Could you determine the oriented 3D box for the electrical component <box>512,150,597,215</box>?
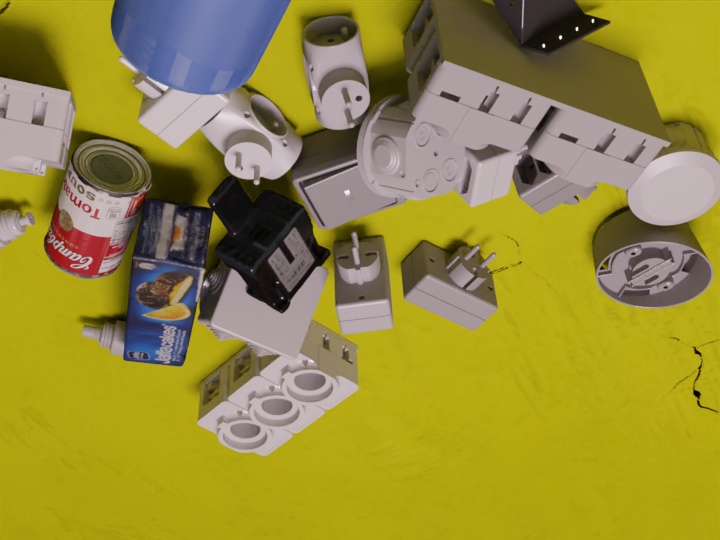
[{"bbox_3d":[0.174,-0.079,0.911,0.066,0.047,0.077,-31,142,25],"label":"electrical component"}]

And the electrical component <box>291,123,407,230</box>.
[{"bbox_3d":[-0.003,-0.081,0.888,0.096,0.061,0.061,-17,133,13],"label":"electrical component"}]

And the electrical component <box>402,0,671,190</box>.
[{"bbox_3d":[0.128,-0.134,0.812,0.186,0.105,0.060,16,132,-18],"label":"electrical component"}]

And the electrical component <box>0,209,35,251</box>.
[{"bbox_3d":[-0.320,-0.035,0.931,0.078,0.040,0.040,-14,133,11],"label":"electrical component"}]

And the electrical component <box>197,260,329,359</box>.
[{"bbox_3d":[-0.088,0.024,0.965,0.100,0.099,0.048,25,168,-25],"label":"electrical component"}]

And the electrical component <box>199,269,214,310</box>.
[{"bbox_3d":[-0.112,0.028,1.004,0.065,0.044,0.044,14,132,-22],"label":"electrical component"}]

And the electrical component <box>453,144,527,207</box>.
[{"bbox_3d":[0.106,-0.098,0.881,0.077,0.065,0.047,-21,140,-24],"label":"electrical component"}]

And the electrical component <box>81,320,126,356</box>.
[{"bbox_3d":[-0.237,0.064,1.037,0.061,0.035,0.035,13,132,-12],"label":"electrical component"}]

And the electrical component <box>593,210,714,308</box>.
[{"bbox_3d":[0.261,-0.008,0.972,0.099,0.064,0.099,-2,135,-2],"label":"electrical component"}]

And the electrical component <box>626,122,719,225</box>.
[{"bbox_3d":[0.263,-0.081,0.910,0.080,0.051,0.080,-2,134,-2],"label":"electrical component"}]

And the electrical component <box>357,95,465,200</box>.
[{"bbox_3d":[0.040,-0.093,0.830,0.051,0.080,0.080,16,152,43],"label":"electrical component"}]

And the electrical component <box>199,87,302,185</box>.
[{"bbox_3d":[-0.088,-0.099,0.853,0.044,0.079,0.077,-36,126,28],"label":"electrical component"}]

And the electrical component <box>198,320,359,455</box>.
[{"bbox_3d":[-0.083,0.119,1.080,0.089,0.061,0.150,32,125,-30],"label":"electrical component"}]

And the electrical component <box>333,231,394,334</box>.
[{"bbox_3d":[0.000,0.000,0.952,0.047,0.083,0.075,-7,134,4],"label":"electrical component"}]

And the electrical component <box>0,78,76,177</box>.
[{"bbox_3d":[-0.312,-0.116,0.797,0.186,0.105,0.060,10,90,-13],"label":"electrical component"}]

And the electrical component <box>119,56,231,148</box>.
[{"bbox_3d":[-0.148,-0.146,0.826,0.066,0.047,0.077,-35,126,28],"label":"electrical component"}]

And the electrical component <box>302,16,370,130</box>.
[{"bbox_3d":[-0.015,-0.139,0.817,0.044,0.079,0.077,-12,135,-4],"label":"electrical component"}]

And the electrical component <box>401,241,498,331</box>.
[{"bbox_3d":[0.093,0.004,0.987,0.083,0.047,0.075,25,129,-25],"label":"electrical component"}]
